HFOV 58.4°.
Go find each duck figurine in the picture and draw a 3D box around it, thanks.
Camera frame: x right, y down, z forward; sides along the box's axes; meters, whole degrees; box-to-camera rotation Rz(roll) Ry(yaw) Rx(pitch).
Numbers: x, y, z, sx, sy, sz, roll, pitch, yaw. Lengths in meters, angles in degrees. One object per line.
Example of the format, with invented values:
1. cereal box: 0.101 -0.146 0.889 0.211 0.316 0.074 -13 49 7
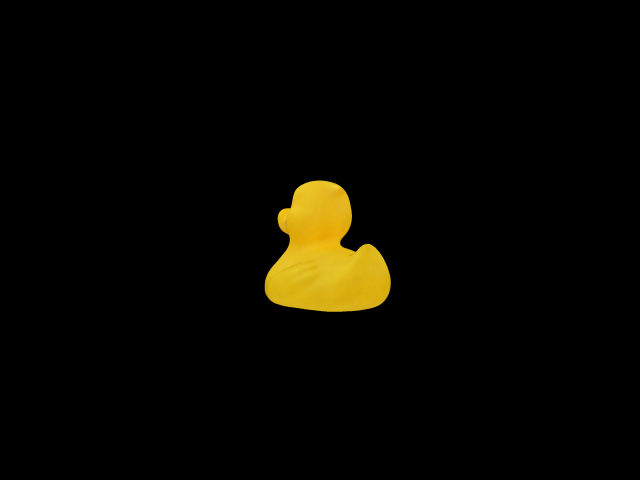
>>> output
1. duck figurine: 0.004 0.001 0.400 0.078 0.086 0.104 -4 6 -39
